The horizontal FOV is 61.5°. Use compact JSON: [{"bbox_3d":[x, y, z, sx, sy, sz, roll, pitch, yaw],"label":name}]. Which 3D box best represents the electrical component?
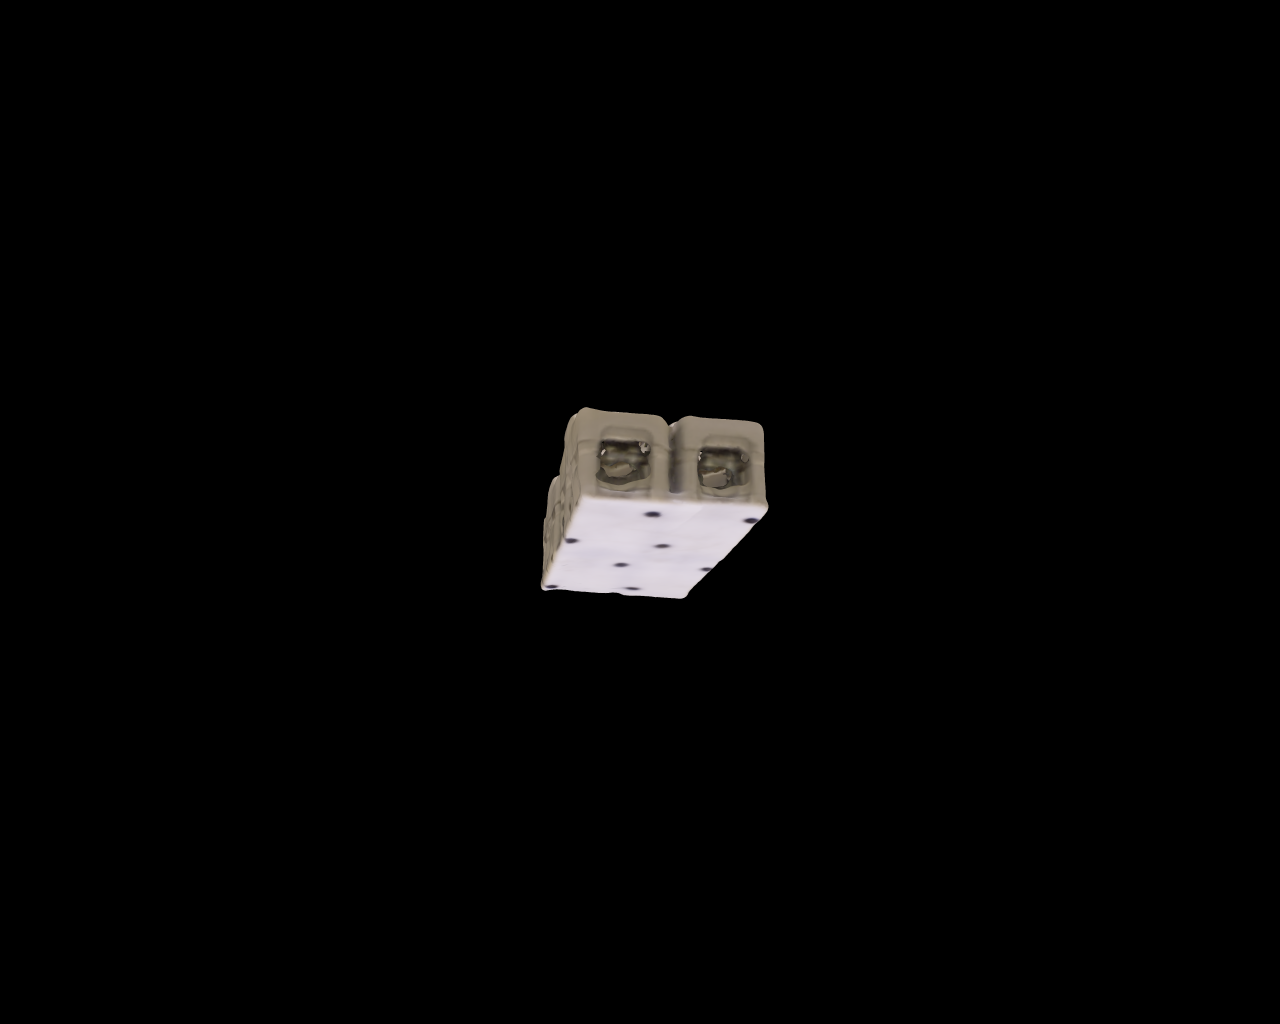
[{"bbox_3d":[0.001,-0.003,0.650,0.105,0.060,0.186,4,-20,-11],"label":"electrical component"}]
